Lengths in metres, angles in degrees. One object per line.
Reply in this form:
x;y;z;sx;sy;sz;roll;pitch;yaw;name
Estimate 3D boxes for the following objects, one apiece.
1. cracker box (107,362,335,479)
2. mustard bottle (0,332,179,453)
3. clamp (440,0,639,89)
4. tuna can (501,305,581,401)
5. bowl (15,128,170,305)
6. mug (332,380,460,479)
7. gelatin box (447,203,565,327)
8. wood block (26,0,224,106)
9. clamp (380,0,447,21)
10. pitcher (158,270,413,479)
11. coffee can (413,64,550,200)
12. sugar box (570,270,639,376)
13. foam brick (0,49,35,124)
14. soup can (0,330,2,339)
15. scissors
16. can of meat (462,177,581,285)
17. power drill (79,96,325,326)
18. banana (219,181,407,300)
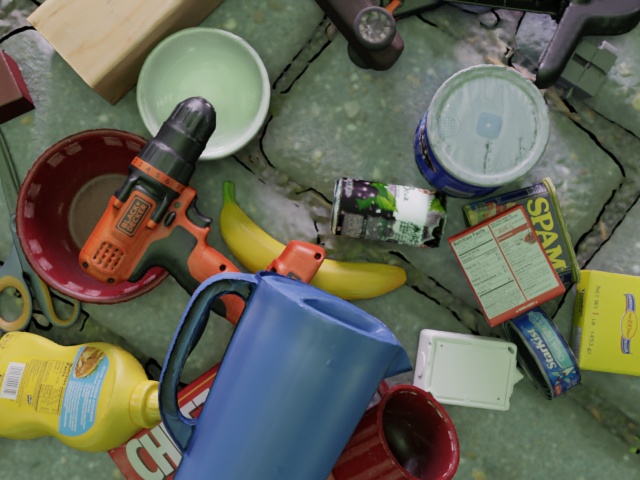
-0.066;0.225;0.976;0.164;0.072;0.214;-36;87;-1;cracker box
-0.211;0.138;0.951;0.192;0.058;0.096;3;70;25;mustard bottle
0.219;-0.219;0.980;0.209;0.036;0.165;-26;55;-27;clamp
0.201;0.101;0.972;0.033;0.086;0.086;-29;88;-3;tuna can
-0.196;-0.021;0.995;0.162;0.055;0.162;0;88;0;bowl
0.056;0.175;0.939;0.082;0.093;0.117;-38;73;41;mug
0.164;0.022;0.948;0.073;0.030;0.089;-27;87;5;gelatin box
-0.156;-0.234;0.986;0.206;0.091;0.090;-44;87;-1;wood block
0.122;-0.274;1.012;0.120;0.039;0.171;29;92;7;clamp
-0.050;0.151;0.874;0.149;0.144;0.243;30;96;34;pitcher
0.140;-0.092;0.952;0.103;0.140;0.103;0;88;0;coffee can
0.324;0.084;0.987;0.176;0.048;0.093;7;88;-1;sugar box
-0.317;-0.136;1.003;0.078;0.051;0.053;-24;86;-1;foam brick
-0.355;0.098;0.986;0.102;0.068;0.068;18;88;0;soup can
-0.298;0.002;1.015;0.096;0.016;0.202;-30;87;-1;scissors
0.185;0.003;0.991;0.084;0.057;0.102;-16;88;2;can of meat
-0.092;-0.009;0.942;0.187;0.057;0.184;33;91;-7;power drill
-0.019;0.016;1.001;0.198;0.037;0.069;27;90;2;banana
